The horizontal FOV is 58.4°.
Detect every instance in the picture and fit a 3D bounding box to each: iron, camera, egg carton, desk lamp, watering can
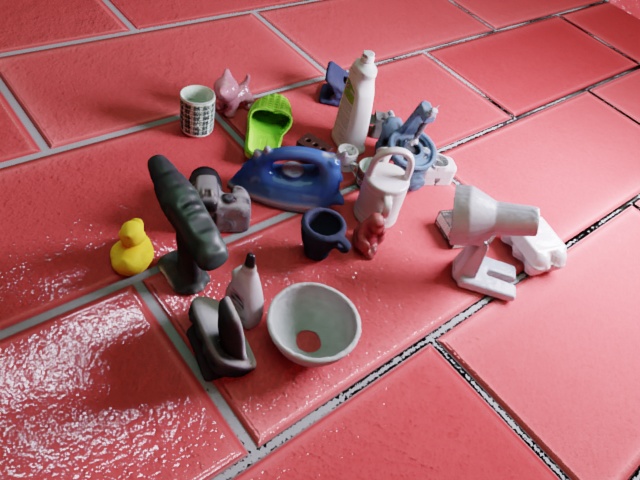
[{"bbox_3d":[-0.066,-0.150,1.238,0.258,0.141,0.118,6,47,-9],"label":"iron"},{"bbox_3d":[-0.216,-0.093,1.174,0.143,0.101,0.136,0,48,-15],"label":"camera"},{"bbox_3d":[0.477,0.010,1.281,0.107,0.069,0.150,-10,51,-23],"label":"egg carton"},{"bbox_3d":[0.335,-0.002,1.155,0.203,0.213,0.118,17,46,1],"label":"desk lamp"},{"bbox_3d":[0.139,-0.128,1.234,0.101,0.194,0.172,-9,51,-22],"label":"watering can"}]

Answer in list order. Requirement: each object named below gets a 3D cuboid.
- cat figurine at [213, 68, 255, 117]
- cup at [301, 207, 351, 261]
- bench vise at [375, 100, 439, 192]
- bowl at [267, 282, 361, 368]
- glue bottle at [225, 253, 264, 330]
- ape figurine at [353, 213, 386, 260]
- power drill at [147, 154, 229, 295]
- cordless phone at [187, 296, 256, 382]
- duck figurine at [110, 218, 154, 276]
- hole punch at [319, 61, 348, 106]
[{"bbox_3d":[-0.217,-0.372,1.420,0.067,0.118,0.128,37,50,19],"label":"cat figurine"},{"bbox_3d":[0.011,0.004,1.147,0.117,0.095,0.092,39,51,21],"label":"cup"},{"bbox_3d":[0.198,-0.250,1.345,0.122,0.220,0.207,-24,58,-32],"label":"bench vise"},{"bbox_3d":[-0.015,0.161,1.009,0.167,0.075,0.167,7,47,-8],"label":"bowl"},{"bbox_3d":[-0.127,0.080,0.987,0.078,0.173,0.037,38,50,21],"label":"glue bottle"},{"bbox_3d":[0.108,-0.018,1.195,0.078,0.092,0.076,-17,54,-27],"label":"ape figurine"},{"bbox_3d":[-0.243,-0.011,1.016,0.076,0.208,0.229,-24,58,-31],"label":"power drill"},{"bbox_3d":[-0.157,0.129,0.925,0.094,0.185,0.147,-18,54,-28],"label":"cordless phone"},{"bbox_3d":[-0.348,0.007,1.057,0.077,0.086,0.104,9,46,-6],"label":"duck figurine"},{"bbox_3d":[0.056,-0.424,1.558,0.101,0.091,0.108,12,46,-3],"label":"hole punch"}]
